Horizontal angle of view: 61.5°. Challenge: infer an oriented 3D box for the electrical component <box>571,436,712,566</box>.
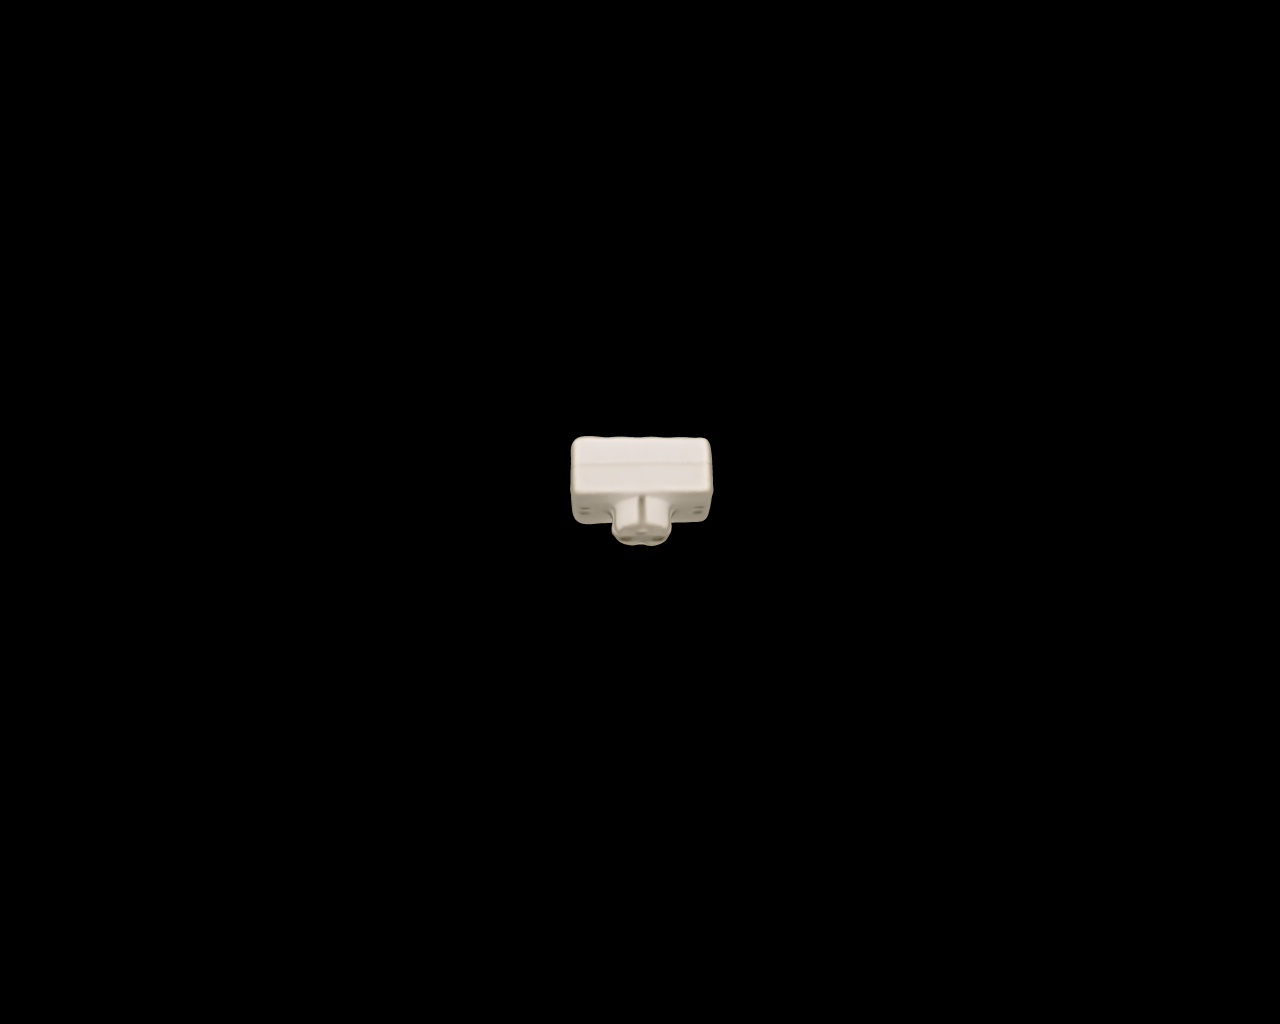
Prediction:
[{"bbox_3d":[0.001,-0.003,0.650,0.083,0.076,0.047,0,-25,0],"label":"electrical component"}]
